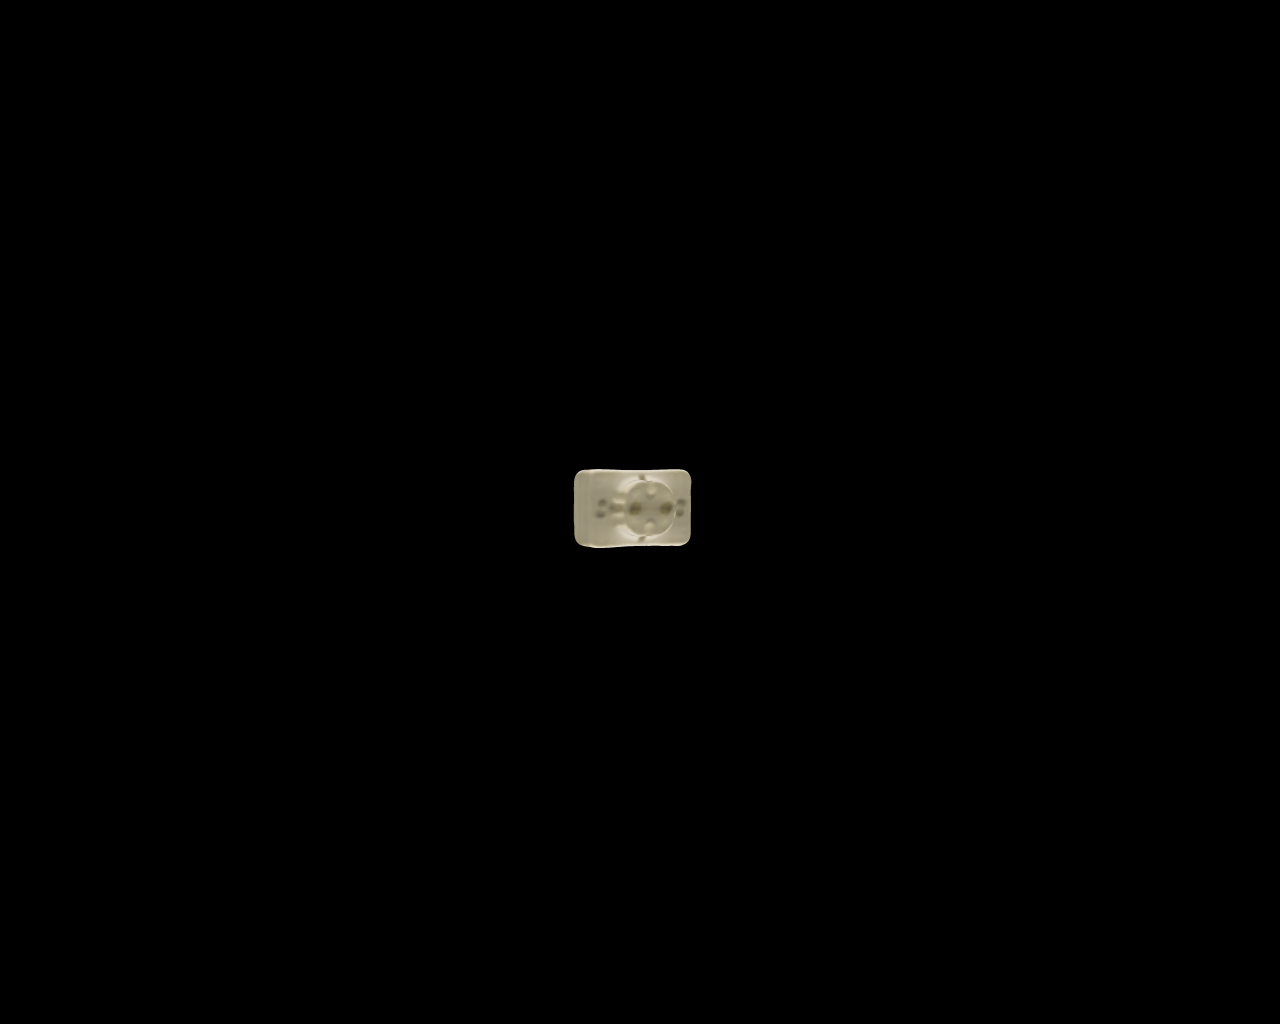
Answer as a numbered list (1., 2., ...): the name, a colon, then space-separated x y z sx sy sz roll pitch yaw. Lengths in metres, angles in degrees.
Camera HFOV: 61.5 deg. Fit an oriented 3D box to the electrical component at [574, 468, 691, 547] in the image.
1. electrical component: 0.001 -0.003 0.650 0.066 0.047 0.076 0 0 -17
